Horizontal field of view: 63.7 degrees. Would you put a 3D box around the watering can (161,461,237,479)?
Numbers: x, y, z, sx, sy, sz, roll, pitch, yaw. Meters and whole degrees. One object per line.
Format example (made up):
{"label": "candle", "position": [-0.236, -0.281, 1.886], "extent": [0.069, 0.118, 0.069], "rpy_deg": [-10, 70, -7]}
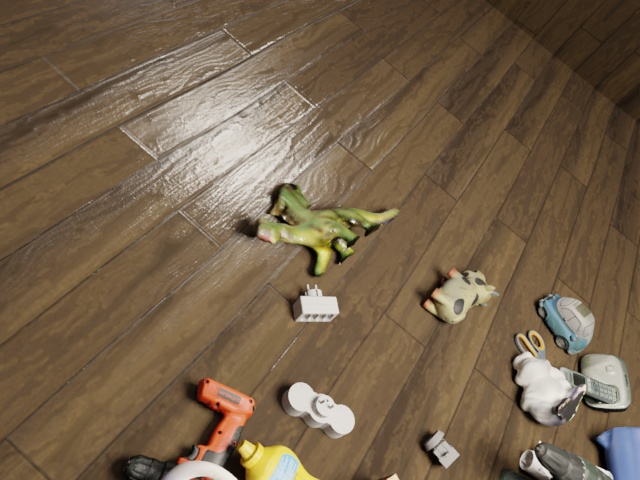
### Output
{"label": "watering can", "position": [-0.158, 0.493, 0.708], "extent": [0.226, 0.102, 0.349], "rpy_deg": [-23, 85, -30]}

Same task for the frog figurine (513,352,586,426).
{"label": "frog figurine", "position": [0.509, 0.344, 1.191], "extent": [0.139, 0.120, 0.161], "rpy_deg": [-36, 37, -20]}

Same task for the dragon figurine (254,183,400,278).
{"label": "dragon figurine", "position": [0.004, -0.061, 1.204], "extent": [0.245, 0.119, 0.416], "rpy_deg": [41, 39, 14]}
